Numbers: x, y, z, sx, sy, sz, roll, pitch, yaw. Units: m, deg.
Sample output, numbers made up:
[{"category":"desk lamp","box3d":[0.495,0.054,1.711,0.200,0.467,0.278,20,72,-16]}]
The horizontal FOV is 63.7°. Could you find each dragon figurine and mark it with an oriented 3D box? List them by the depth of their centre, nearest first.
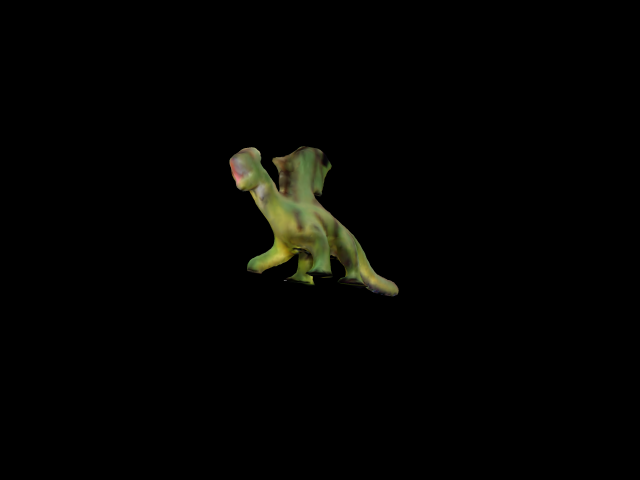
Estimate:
[{"category":"dragon figurine","box3d":[0.003,-0.043,0.850,0.121,0.246,0.408,-14,-20,38]}]
